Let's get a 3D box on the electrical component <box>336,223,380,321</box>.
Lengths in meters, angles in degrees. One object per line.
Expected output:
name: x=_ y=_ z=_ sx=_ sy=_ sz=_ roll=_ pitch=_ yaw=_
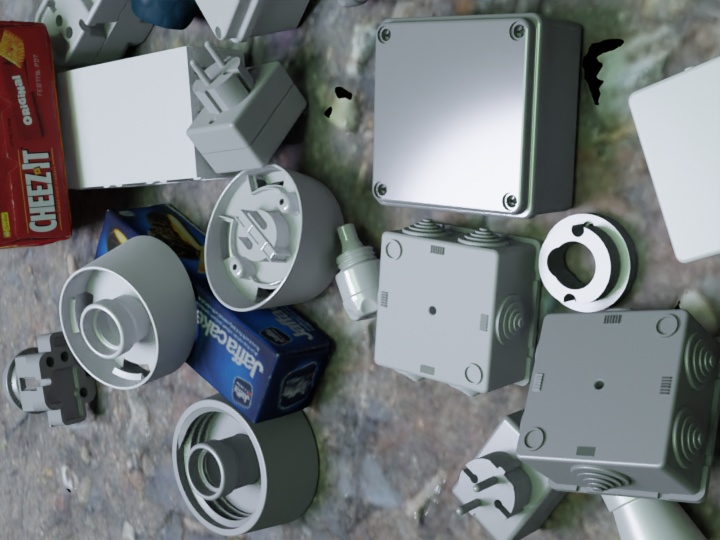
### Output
electrical component: x=0.000 y=0.000 z=0.695 sx=0.035 sy=0.035 sz=0.061 roll=-28 pitch=76 yaw=39

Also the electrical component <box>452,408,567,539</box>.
electrical component: x=0.082 y=0.122 z=0.615 sx=0.047 sy=0.077 sz=0.065 roll=45 pitch=122 yaw=26

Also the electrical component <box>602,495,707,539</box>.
electrical component: x=0.153 y=0.127 z=0.581 sx=0.044 sy=0.044 sz=0.065 roll=-39 pitch=67 yaw=37

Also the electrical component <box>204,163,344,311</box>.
electrical component: x=-0.060 y=-0.021 z=0.720 sx=0.099 sy=0.064 sz=0.099 roll=-2 pitch=87 yaw=35

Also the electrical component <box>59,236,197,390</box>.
electrical component: x=-0.160 y=0.031 z=0.752 sx=0.099 sy=0.064 sz=0.099 roll=12 pitch=114 yaw=28

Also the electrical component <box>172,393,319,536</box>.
electrical component: x=-0.090 y=0.138 z=0.773 sx=0.108 sy=0.060 sz=0.108 roll=7 pitch=100 yaw=39

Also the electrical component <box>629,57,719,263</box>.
electrical component: x=0.190 y=-0.058 z=0.517 sx=0.100 sy=0.048 sz=0.099 roll=-20 pitch=83 yaw=40

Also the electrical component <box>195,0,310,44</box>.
electrical component: x=-0.067 y=-0.209 z=0.686 sx=0.078 sy=0.057 sz=0.113 roll=60 pitch=146 yaw=17

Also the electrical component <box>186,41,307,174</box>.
electrical component: x=-0.084 y=-0.114 z=0.709 sx=0.047 sy=0.065 sz=0.076 roll=-2 pitch=136 yaw=40

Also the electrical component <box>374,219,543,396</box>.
electrical component: x=0.056 y=0.021 z=0.641 sx=0.100 sy=0.048 sz=0.099 roll=12 pitch=103 yaw=38

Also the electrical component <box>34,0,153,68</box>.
electrical component: x=-0.196 y=-0.200 z=0.816 sx=0.095 sy=0.059 sz=0.053 roll=-48 pitch=66 yaw=34

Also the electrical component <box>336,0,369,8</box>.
electrical component: x=0.009 y=-0.187 z=0.662 sx=0.061 sy=0.035 sz=0.035 roll=-18 pitch=84 yaw=37

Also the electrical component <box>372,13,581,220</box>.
electrical component: x=0.065 y=-0.088 z=0.614 sx=0.109 sy=0.056 sz=0.108 roll=9 pitch=102 yaw=39

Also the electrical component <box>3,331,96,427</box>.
electrical component: x=-0.267 y=0.094 z=0.919 sx=0.057 sy=0.058 sz=0.078 roll=-9 pitch=90 yaw=38

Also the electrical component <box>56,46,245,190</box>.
electrical component: x=-0.149 y=-0.108 z=0.788 sx=0.150 sy=0.062 sz=0.089 roll=0 pitch=96 yaw=40

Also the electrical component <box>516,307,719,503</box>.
electrical component: x=0.134 y=0.068 z=0.557 sx=0.100 sy=0.048 sz=0.099 roll=-4 pitch=61 yaw=41
